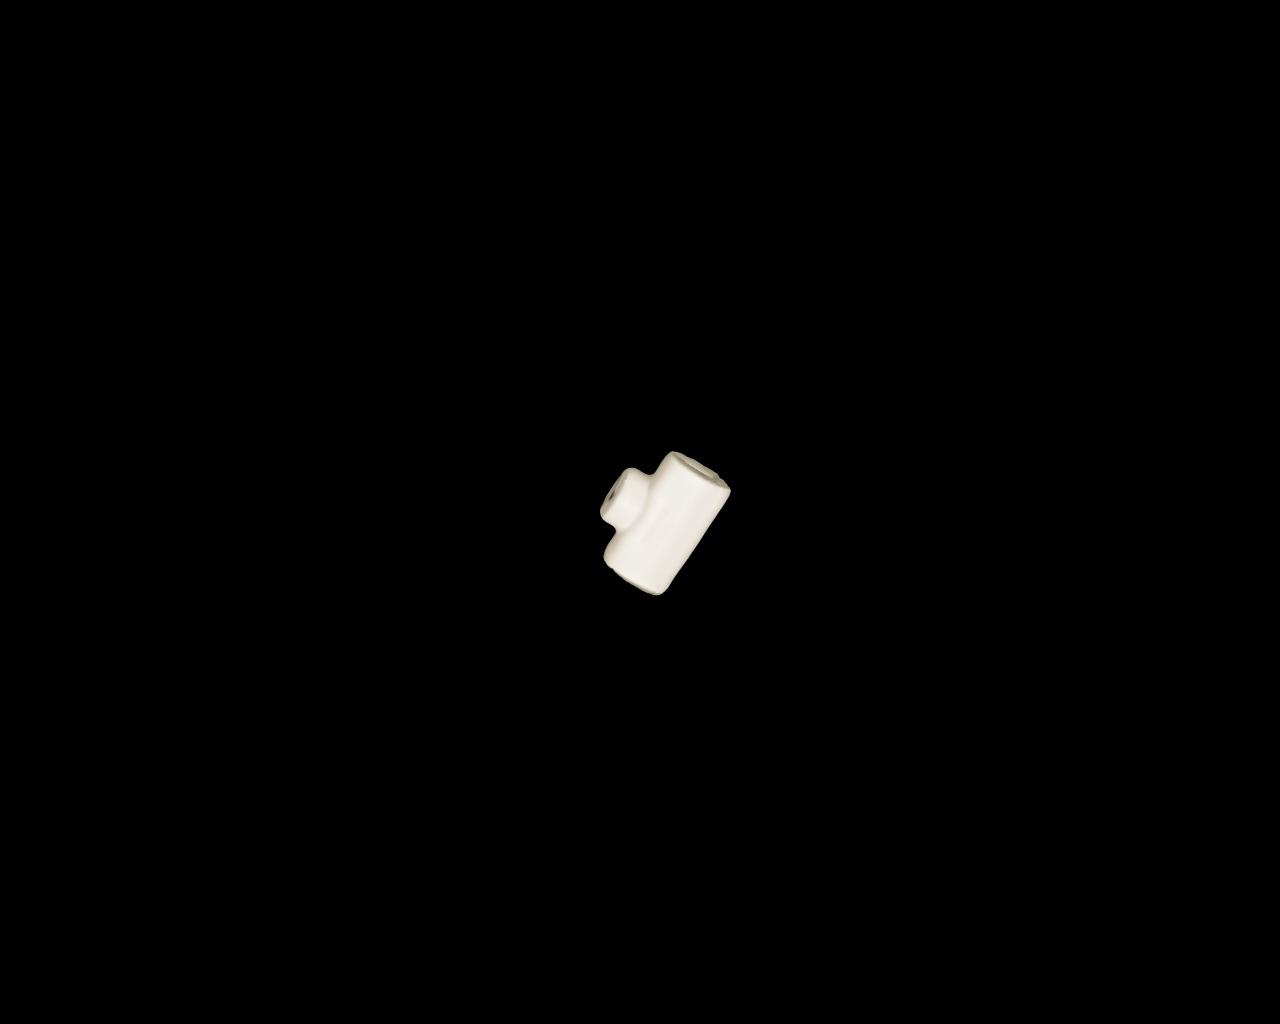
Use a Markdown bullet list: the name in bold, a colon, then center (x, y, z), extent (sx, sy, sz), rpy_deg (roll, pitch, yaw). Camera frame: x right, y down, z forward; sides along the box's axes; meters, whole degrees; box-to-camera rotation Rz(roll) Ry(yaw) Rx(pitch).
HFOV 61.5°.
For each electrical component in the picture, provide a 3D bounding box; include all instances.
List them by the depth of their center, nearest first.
- **electrical component**: center (0.001, -0.003, 0.650), extent (0.079, 0.077, 0.043), rpy_deg (31, 11, -7)
